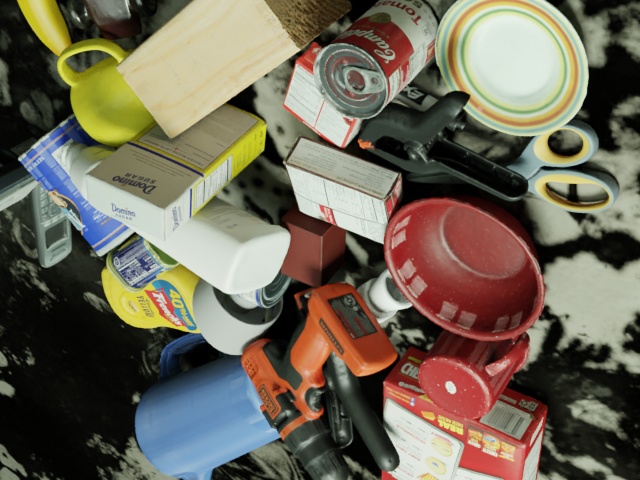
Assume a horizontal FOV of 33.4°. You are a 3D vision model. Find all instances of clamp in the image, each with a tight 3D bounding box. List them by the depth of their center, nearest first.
[{"bbox_3d":[0.091,-0.091,0.917,0.172,0.039,0.120,17,148,42],"label":"clamp"},{"bbox_3d":[0.024,0.154,1.171,0.165,0.036,0.210,12,122,68],"label":"clamp"}]

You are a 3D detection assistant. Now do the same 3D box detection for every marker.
[{"bbox_3d":[0.076,-0.129,0.944,0.121,0.020,0.020,31,138,13],"label":"marker"}]

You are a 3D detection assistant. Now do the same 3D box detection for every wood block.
[{"bbox_3d":[-0.082,-0.184,0.967,0.207,0.090,0.090,-25,107,48],"label":"wood block"}]

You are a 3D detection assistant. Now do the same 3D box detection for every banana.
[{"bbox_3d":[-0.289,-0.276,1.091,0.070,0.037,0.198,28,137,17],"label":"banana"}]

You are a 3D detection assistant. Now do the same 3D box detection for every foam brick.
[{"bbox_3d":[-0.007,0.001,1.097,0.051,0.052,0.078,23,135,22],"label":"foam brick"}]

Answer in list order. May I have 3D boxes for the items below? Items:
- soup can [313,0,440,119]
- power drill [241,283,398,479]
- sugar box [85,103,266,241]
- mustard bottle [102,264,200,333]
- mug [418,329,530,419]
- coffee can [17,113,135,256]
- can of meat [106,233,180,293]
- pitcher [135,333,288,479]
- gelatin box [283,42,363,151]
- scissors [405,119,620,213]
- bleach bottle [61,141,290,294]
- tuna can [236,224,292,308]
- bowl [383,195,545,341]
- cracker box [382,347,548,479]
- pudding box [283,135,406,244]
[{"bbox_3d":[0.049,-0.154,0.880,0.069,0.102,0.068,22,135,23],"label":"soup can"},{"bbox_3d":[0.003,0.148,1.104,0.184,0.057,0.188,55,134,20],"label":"power drill"},{"bbox_3d":[-0.137,-0.076,1.037,0.093,0.176,0.048,24,137,19],"label":"sugar box"},{"bbox_3d":[-0.171,0.067,1.280,0.192,0.058,0.096,2,127,37],"label":"mustard bottle"},{"bbox_3d":[0.156,0.119,1.047,0.117,0.081,0.093,-24,108,47],"label":"mug"},{"bbox_3d":[-0.252,-0.067,1.192,0.140,0.102,0.103,51,139,-10],"label":"coffee can"},{"bbox_3d":[-0.178,0.003,1.198,0.057,0.102,0.084,51,137,-10],"label":"can of meat"},{"bbox_3d":[-0.115,0.194,1.305,0.149,0.145,0.243,42,138,-18],"label":"pitcher"},{"bbox_3d":[0.008,-0.130,0.974,0.073,0.030,0.089,38,156,5],"label":"gelatin box"},{"bbox_3d":[0.161,-0.072,0.929,0.202,0.016,0.096,15,131,28],"label":"scissors"},{"bbox_3d":[-0.158,-0.034,1.082,0.251,0.102,0.068,30,110,23],"label":"bleach bottle"},{"bbox_3d":[-0.055,0.028,1.133,0.034,0.086,0.086,22,136,20],"label":"tuna can"},{"bbox_3d":[0.141,0.015,0.989,0.162,0.055,0.162,21,135,23],"label":"bowl"},{"bbox_3d":[0.152,0.236,1.161,0.164,0.072,0.214,21,136,25],"label":"cracker box"},{"bbox_3d":[0.027,-0.046,1.021,0.114,0.039,0.090,21,155,20],"label":"pudding box"}]
